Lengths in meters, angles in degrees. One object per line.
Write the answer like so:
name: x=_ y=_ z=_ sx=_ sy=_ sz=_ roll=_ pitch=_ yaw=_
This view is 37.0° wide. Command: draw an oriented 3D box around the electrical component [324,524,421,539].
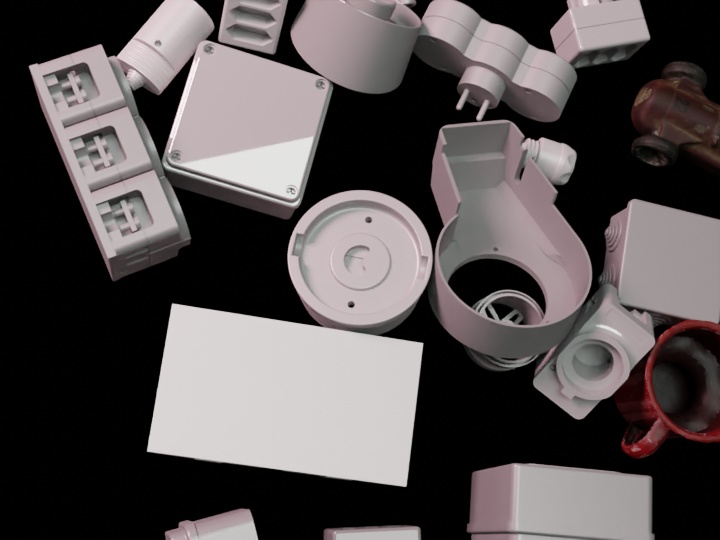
electrical component: x=0.010 y=0.229 z=0.794 sx=0.066 sy=0.047 sz=0.076 roll=0 pitch=79 yaw=-11

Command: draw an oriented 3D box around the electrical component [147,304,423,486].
electrical component: x=-0.056 y=0.096 z=0.801 sx=0.186 sy=0.060 sz=0.105 roll=10 pitch=77 yaw=-9

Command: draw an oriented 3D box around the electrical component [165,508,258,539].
electrical component: x=-0.096 y=0.230 z=0.758 sx=0.057 sy=0.078 sz=0.113 roll=-13 pitch=81 yaw=-15

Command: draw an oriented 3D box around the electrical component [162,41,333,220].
electrical component: x=-0.088 y=-0.108 z=0.838 sx=0.109 sy=0.056 sz=0.108 roll=16 pitch=76 yaw=-7

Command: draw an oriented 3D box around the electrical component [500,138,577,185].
electrical component: x=0.146 y=-0.094 z=0.891 sx=0.061 sy=0.035 sz=0.035 roll=18 pitch=76 yaw=-4

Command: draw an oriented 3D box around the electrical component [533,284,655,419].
electrical component: x=0.181 y=0.064 z=0.833 sx=0.050 sy=0.055 sz=0.089 roll=38 pitch=112 yaw=-1

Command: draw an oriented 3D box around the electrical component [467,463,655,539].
electrical component: x=0.146 y=0.178 z=0.799 sx=0.109 sy=0.108 sz=0.056 roll=7 pitch=75 yaw=-9

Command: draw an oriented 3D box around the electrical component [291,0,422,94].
electrical component: x=-0.002 y=-0.191 z=0.857 sx=0.099 sy=0.099 sz=0.064 roll=24 pitch=116 yaw=-5

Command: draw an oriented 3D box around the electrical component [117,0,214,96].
electrical component: x=-0.156 y=-0.174 z=0.845 sx=0.043 sy=0.043 sz=0.081 roll=36 pitch=75 yaw=-2

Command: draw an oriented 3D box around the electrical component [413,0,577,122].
electrical component: x=0.104 y=-0.158 z=0.887 sx=0.138 sy=0.052 sz=0.073 roll=27 pitch=75 yaw=-4

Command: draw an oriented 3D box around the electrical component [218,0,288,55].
electrical component: x=-0.081 y=-0.225 z=0.863 sx=0.047 sy=0.065 sz=0.076 roll=12 pitch=48 yaw=-8

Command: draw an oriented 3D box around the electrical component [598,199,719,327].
electrical component: x=0.248 y=-0.002 z=0.885 sx=0.100 sy=0.048 sz=0.099 roll=13 pitch=77 yaw=-8

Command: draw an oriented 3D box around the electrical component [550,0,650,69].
electrical component: x=0.200 y=-0.219 z=0.920 sx=0.066 sy=0.047 sz=0.076 roll=-12 pitch=82 yaw=-13

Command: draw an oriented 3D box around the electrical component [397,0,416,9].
electrical component: x=0.031 y=-0.248 z=0.896 sx=0.048 sy=0.048 sz=0.062 roll=-14 pitch=88 yaw=-13

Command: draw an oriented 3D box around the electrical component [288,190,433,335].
electrical component: x=0.000 y=0.000 z=0.828 sx=0.108 sy=0.060 sz=0.108 roll=0 pitch=70 yaw=0

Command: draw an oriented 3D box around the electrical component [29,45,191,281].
electrical component: x=-0.183 y=-0.078 z=0.797 sx=0.062 sy=0.089 sz=0.150 roll=-22 pitch=84 yaw=-14
